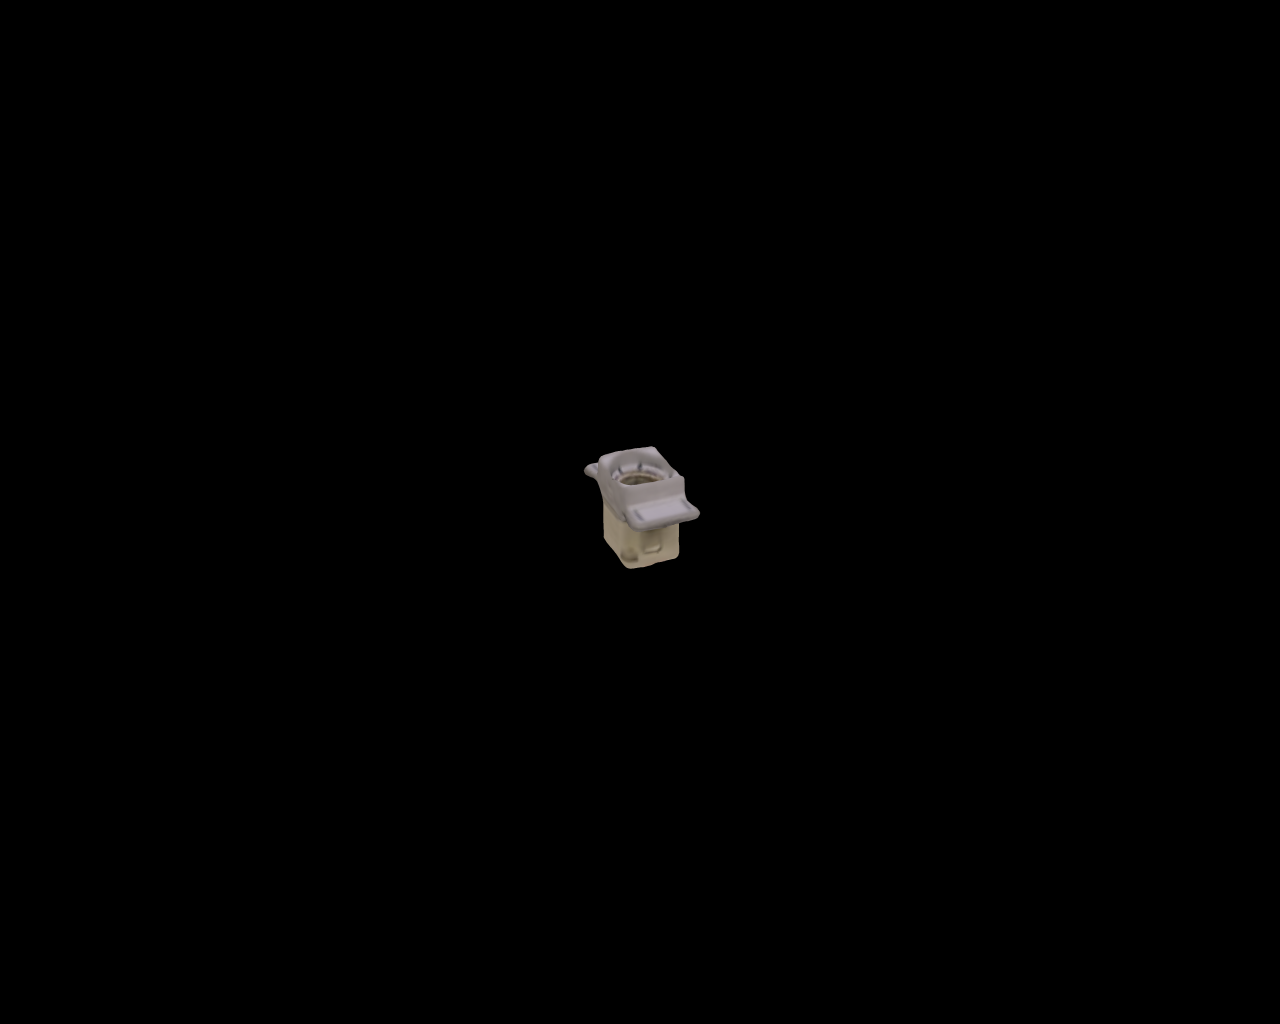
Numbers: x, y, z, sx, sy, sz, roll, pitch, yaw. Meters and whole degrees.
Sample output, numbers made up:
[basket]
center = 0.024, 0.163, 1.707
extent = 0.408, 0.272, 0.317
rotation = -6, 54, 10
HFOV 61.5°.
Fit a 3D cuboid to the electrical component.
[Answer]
[electrical component]
center = 0.001, -0.003, 0.650
extent = 0.042, 0.063, 0.081
rotation = -12, 33, -19
